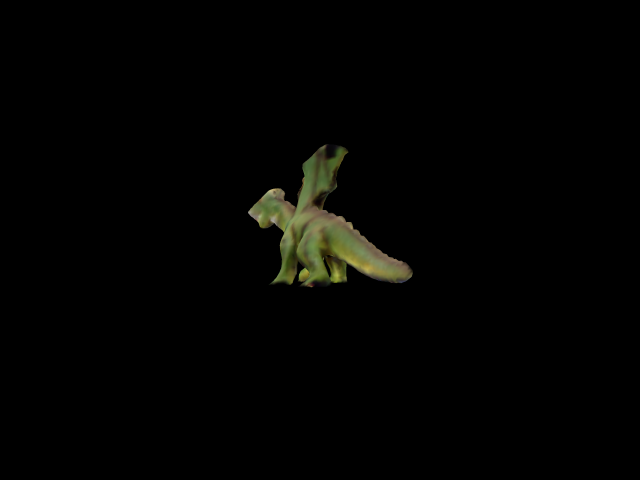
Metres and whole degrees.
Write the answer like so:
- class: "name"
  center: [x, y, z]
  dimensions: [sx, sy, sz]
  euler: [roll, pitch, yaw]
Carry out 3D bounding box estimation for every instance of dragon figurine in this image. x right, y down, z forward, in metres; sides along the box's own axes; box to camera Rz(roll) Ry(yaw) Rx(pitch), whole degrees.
- class: "dragon figurine"
  center: [0.003, -0.043, 0.850]
  dimensions: [0.122, 0.244, 0.408]
  euler: [7, -10, -39]
